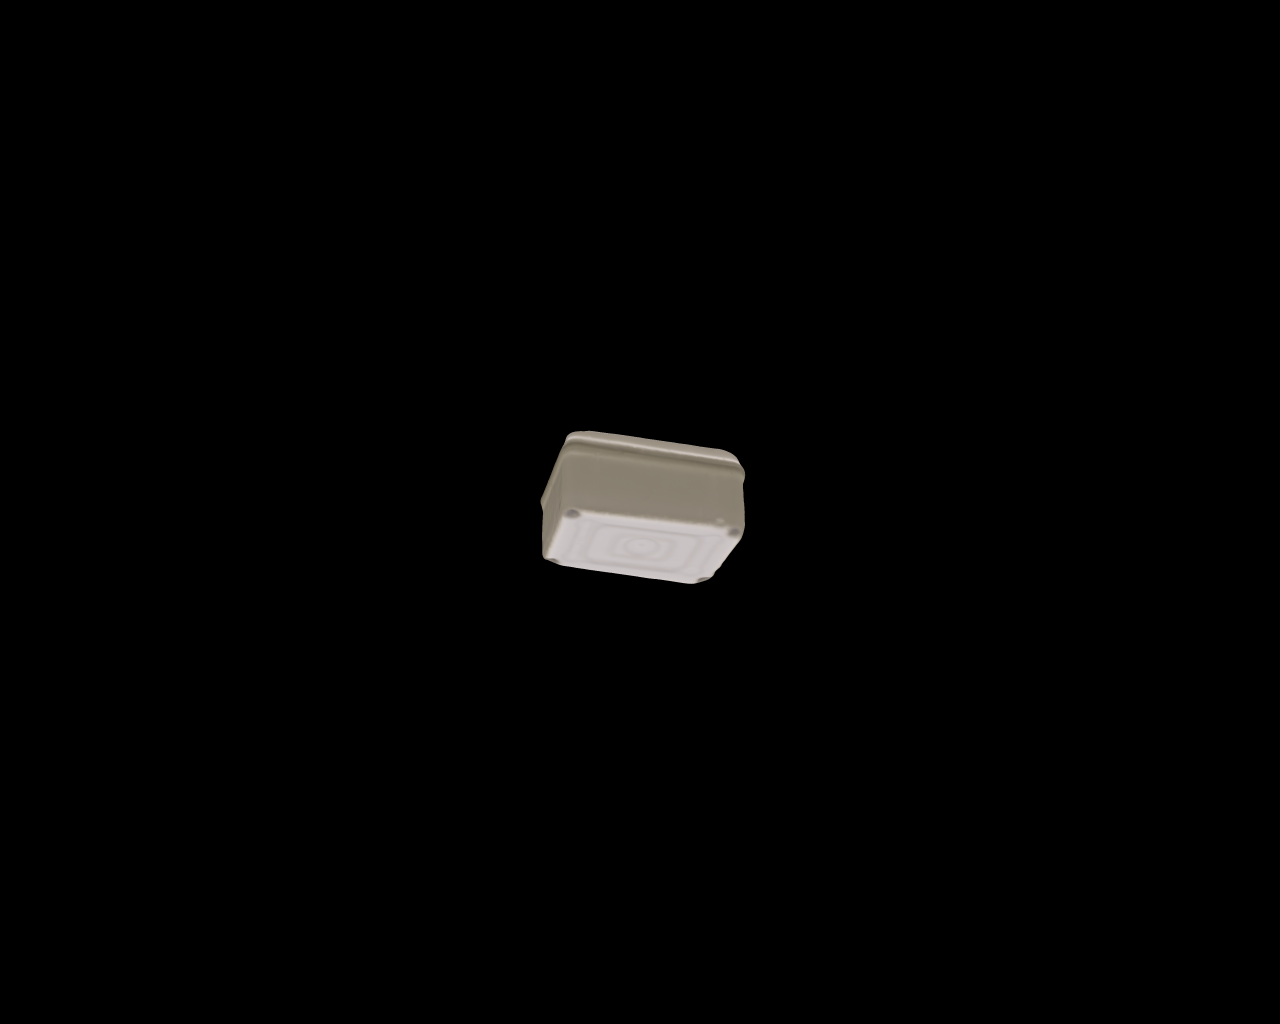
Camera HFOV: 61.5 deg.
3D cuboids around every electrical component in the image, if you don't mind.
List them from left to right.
[{"bbox_3d":[0.001,-0.003,0.650,0.113,0.057,0.078,8,-32,-14],"label":"electrical component"}]
